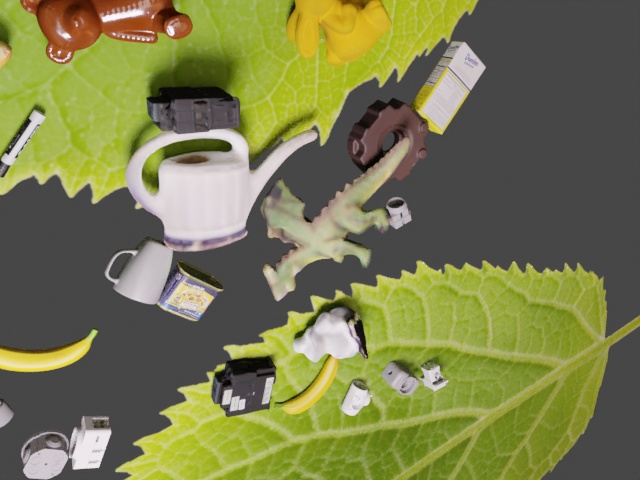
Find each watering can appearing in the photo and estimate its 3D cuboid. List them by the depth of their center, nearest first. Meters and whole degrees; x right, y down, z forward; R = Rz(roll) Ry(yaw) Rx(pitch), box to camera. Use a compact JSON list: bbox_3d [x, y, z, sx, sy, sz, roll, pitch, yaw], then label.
[{"bbox_3d":[-0.163,-0.096,0.925,0.349,0.105,0.220,-9,117,-26],"label":"watering can"}]

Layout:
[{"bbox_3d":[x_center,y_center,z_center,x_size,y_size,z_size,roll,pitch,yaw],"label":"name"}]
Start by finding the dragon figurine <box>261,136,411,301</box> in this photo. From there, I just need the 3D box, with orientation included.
[{"bbox_3d":[0.003,-0.052,1.041,0.242,0.124,0.405,14,110,-25],"label":"dragon figurine"}]

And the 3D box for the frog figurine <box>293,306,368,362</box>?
[{"bbox_3d":[0.021,0.226,1.200,0.159,0.126,0.134,-14,137,18],"label":"frog figurine"}]
